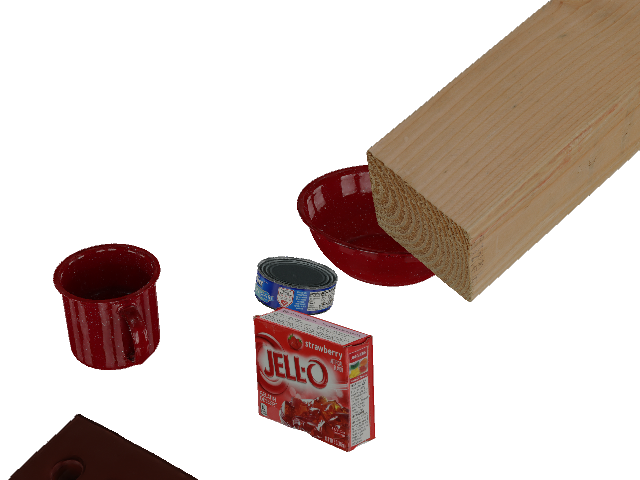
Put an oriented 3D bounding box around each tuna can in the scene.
[{"bbox_3d":[-0.026,0.048,1.129,0.086,0.034,0.086,9,19,-3],"label":"tuna can"}]

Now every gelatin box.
[{"bbox_3d":[-0.006,0.090,0.705,0.089,0.073,0.030,14,23,43],"label":"gelatin box"}]

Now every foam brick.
[{"bbox_3d":[-0.085,0.120,0.440,0.078,0.051,0.052,21,45,26],"label":"foam brick"}]

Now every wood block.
[{"bbox_3d":[0.138,-0.070,0.697,0.091,0.206,0.090,41,-18,28],"label":"wood block"}]

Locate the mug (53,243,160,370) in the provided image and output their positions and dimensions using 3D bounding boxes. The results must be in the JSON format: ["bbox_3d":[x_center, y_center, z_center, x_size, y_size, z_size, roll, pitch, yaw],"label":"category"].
[{"bbox_3d":[-0.180,0.067,0.946,0.093,0.081,0.117,-20,37,-28],"label":"mug"}]

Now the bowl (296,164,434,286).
[{"bbox_3d":[0.059,-0.007,0.920,0.162,0.055,0.162,2,30,-1],"label":"bowl"}]
